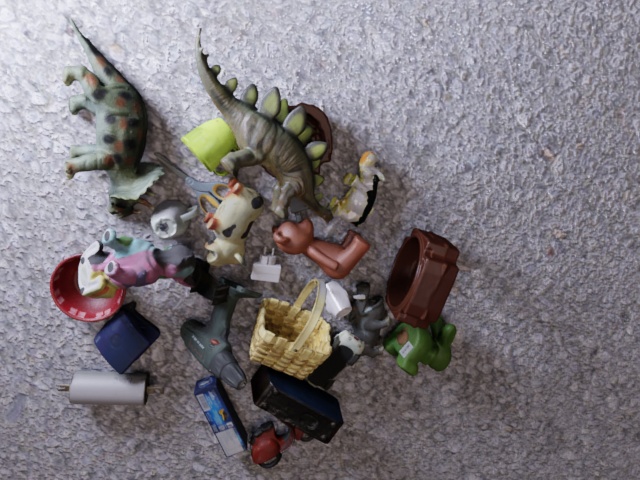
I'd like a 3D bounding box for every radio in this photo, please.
[{"bbox_3d":[-0.055,0.394,1.311,0.229,0.131,0.073,32,98,-15],"label":"radio"}]

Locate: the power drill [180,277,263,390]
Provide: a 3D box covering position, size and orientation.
[{"bbox_3d":[-0.208,0.199,1.215,0.086,0.232,0.207,20,91,-52],"label":"power drill"}]

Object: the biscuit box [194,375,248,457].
[{"bbox_3d":[-0.244,0.435,1.334,0.059,0.063,0.202,-21,106,-1],"label":"biscuit box"}]

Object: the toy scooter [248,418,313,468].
[{"bbox_3d":[-0.111,0.483,1.359,0.184,0.075,0.135,-32,107,-1],"label":"toy scooter"}]

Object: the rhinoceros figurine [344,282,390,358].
[{"bbox_3d":[0.113,0.195,1.315,0.112,0.073,0.190,3,107,3],"label":"rhinoceros figurine"}]

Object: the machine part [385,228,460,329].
[{"bbox_3d":[0.226,0.083,1.226,0.087,0.201,0.201,17,103,-9],"label":"machine part"}]

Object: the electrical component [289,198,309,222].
[{"bbox_3d":[-0.042,-0.089,1.237,0.063,0.021,0.093,-13,106,-4],"label":"electrical component"}]

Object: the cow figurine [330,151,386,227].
[{"bbox_3d":[0.100,-0.113,1.225,0.098,0.068,0.167,27,103,-20],"label":"cow figurine"}]

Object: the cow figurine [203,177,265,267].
[{"bbox_3d":[-0.192,-0.026,1.198,0.127,0.086,0.195,31,94,-27],"label":"cow figurine"}]

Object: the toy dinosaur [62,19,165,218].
[{"bbox_3d":[-0.420,-0.235,1.105,0.192,0.131,0.404,0,101,-20],"label":"toy dinosaur"}]

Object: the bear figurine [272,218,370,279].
[{"bbox_3d":[-0.005,0.000,1.221,0.196,0.120,0.132,36,95,-10],"label":"bear figurine"}]

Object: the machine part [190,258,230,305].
[{"bbox_3d":[-0.256,0.096,1.210,0.039,0.139,0.084,19,100,-49],"label":"machine part"}]

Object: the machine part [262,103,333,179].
[{"bbox_3d":[-0.057,-0.217,1.183,0.179,0.056,0.179,-2,105,-8],"label":"machine part"}]

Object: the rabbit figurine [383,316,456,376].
[{"bbox_3d":[0.267,0.261,1.345,0.170,0.121,0.159,31,93,-33],"label":"rabbit figurine"}]

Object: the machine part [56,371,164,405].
[{"bbox_3d":[-0.495,0.350,1.270,0.243,0.079,0.079,4,105,-8],"label":"machine part"}]

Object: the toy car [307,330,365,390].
[{"bbox_3d":[0.032,0.296,1.310,0.073,0.056,0.201,36,124,-2],"label":"toy car"}]

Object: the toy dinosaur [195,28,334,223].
[{"bbox_3d":[-0.113,-0.201,1.098,0.198,0.105,0.470,-48,117,-3],"label":"toy dinosaur"}]

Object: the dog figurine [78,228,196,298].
[{"bbox_3d":[-0.377,0.063,1.154,0.191,0.108,0.219,-35,149,31],"label":"dog figurine"}]

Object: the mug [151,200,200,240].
[{"bbox_3d":[-0.317,-0.041,1.170,0.110,0.107,0.080,-15,108,-1],"label":"mug"}]

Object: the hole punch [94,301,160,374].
[{"bbox_3d":[-0.450,0.230,1.239,0.115,0.092,0.142,42,100,-12],"label":"hole punch"}]
